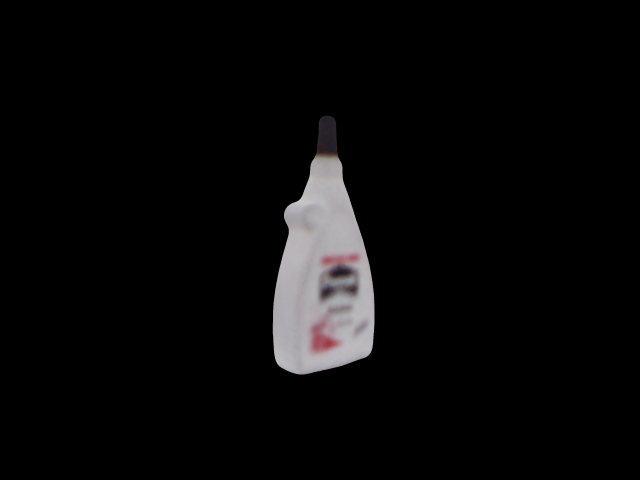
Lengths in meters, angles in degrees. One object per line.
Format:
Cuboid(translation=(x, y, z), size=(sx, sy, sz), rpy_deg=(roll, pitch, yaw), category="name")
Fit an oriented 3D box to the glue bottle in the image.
Cuboid(translation=(0.004, 0.001, 0.400), size=(0.078, 0.173, 0.037), rpy_deg=(-6, 9, -42), category="glue bottle")
